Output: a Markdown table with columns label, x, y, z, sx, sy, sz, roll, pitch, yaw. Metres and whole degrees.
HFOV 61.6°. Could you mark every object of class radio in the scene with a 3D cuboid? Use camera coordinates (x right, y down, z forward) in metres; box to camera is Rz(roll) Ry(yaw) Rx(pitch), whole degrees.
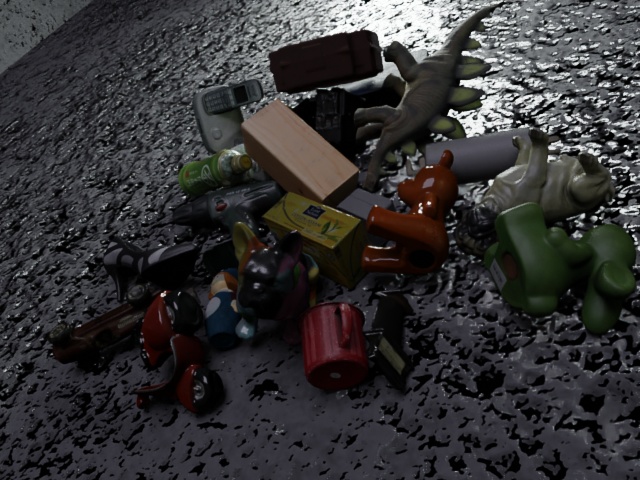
| label | x | y | z | sx | sy | sz | roll | pitch | yaw |
| --- | --- | --- | --- | --- | --- | --- | --- | --- | --- |
| radio | 0.127 | -0.325 | 1.158 | 0.230 | 0.073 | 0.131 | -11 | 43 | 19 |

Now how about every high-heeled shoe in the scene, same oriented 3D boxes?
| label | x | y | z | sx | sy | sz | roll | pitch | yaw |
| --- | --- | --- | --- | --- | --- | --- | --- | --- | --- |
| high-heeled shoe | -0.304 | 0.018 | 0.971 | 0.249 | 0.086 | 0.145 | -26 | 56 | 26 |

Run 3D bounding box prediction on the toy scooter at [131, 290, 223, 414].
| label | x | y | z | sx | sy | sz | roll | pitch | yaw |
| --- | --- | --- | --- | --- | --- | --- | --- | --- | --- |
| toy scooter | -0.222 | 0.171 | 0.772 | 0.135 | 0.075 | 0.184 | -30 | 69 | 17 |

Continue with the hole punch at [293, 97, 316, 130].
| label | x | y | z | sx | sy | sz | roll | pitch | yaw |
| --- | --- | --- | --- | --- | --- | --- | --- | --- | --- |
| hole punch | -0.021 | -0.228 | 1.104 | 0.116 | 0.092 | 0.142 | -27 | 5 | 39 |

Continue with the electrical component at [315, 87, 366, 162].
| label | x | y | z | sx | sy | sz | roll | pitch | yaw |
| --- | --- | --- | --- | --- | --- | --- | --- | --- | --- |
| electrical component | 0.042 | -0.218 | 1.036 | 0.058 | 0.134 | 0.115 | 2 | 4 | 32 |

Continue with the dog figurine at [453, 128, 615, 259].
| label | x | y | z | sx | sy | sz | roll | pitch | yaw |
| --- | --- | --- | --- | --- | --- | --- | --- | --- | --- |
| dog figurine | 0.302 | -0.038 | 0.762 | 0.172 | 0.121 | 0.190 | 28 | 93 | 13 |

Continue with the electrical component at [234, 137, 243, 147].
| label | x | y | z | sx | sy | sz | roll | pitch | yaw |
| --- | --- | --- | --- | --- | --- | --- | --- | --- | --- |
| electrical component | -0.125 | -0.213 | 1.179 | 0.119 | 0.047 | 0.075 | -20 | 40 | 7 |

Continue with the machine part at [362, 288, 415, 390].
| label | x | y | z | sx | sy | sz | roll | pitch | yaw |
| --- | --- | --- | --- | --- | --- | --- | --- | --- | --- |
| machine part | 0.091 | 0.121 | 0.697 | 0.039 | 0.084 | 0.139 | -33 | 24 | 31 |

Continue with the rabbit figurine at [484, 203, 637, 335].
| label | x | y | z | sx | sy | sz | roll | pitch | yaw |
| --- | --- | --- | --- | --- | --- | --- | --- | --- | --- |
| rabbit figurine | 0.313 | 0.025 | 0.655 | 0.170 | 0.121 | 0.159 | -11 | 43 | -7 |

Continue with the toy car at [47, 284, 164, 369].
| label | x | y | z | sx | sy | sz | roll | pitch | yaw |
| --- | --- | --- | --- | --- | --- | --- | --- | --- | --- |
| toy car | -0.334 | 0.143 | 0.868 | 0.202 | 0.089 | 0.053 | -25 | 38 | -2 |

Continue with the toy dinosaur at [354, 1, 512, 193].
| label | x | y | z | sx | sy | sz | roll | pitch | yaw |
| --- | --- | --- | --- | --- | --- | --- | --- | --- | --- |
| toy dinosaur | 0.206 | -0.282 | 1.000 | 0.199 | 0.105 | 0.471 | 24 | 79 | 16 |

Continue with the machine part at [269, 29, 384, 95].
| label | x | y | z | sx | sy | sz | roll | pitch | yaw |
| --- | --- | --- | --- | --- | --- | --- | --- | --- | --- |
| machine part | 0.017 | -0.345 | 1.056 | 0.201 | 0.087 | 0.201 | -7 | 16 | 18 |

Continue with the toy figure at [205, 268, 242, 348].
| label | x | y | z | sx | sy | sz | roll | pitch | yaw |
| --- | --- | --- | --- | --- | --- | --- | --- | --- | --- |
| toy figure | -0.148 | 0.096 | 0.847 | 0.064 | 0.057 | 0.154 | -16 | 41 | 8 |

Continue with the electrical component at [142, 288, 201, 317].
| label | x | y | z | sx | sy | sz | roll | pitch | yaw |
| --- | --- | --- | --- | --- | --- | --- | --- | --- | --- |
| electrical component | -0.232 | 0.120 | 0.844 | 0.102 | 0.078 | 0.045 | -27 | 25 | -7 |

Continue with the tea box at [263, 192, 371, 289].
| label | x | y | z | sx | sy | sz | roll | pitch | yaw |
| --- | --- | --- | --- | --- | --- | --- | --- | --- | --- |
| tea box | -0.002 | -0.003 | 0.851 | 0.170 | 0.098 | 0.068 | 25 | 61 | 41 |

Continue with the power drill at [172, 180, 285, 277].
| label | x | y | z | sx | sy | sz | roll | pitch | yaw |
| --- | --- | --- | --- | --- | --- | --- | --- | --- | --- |
| power drill | -0.169 | -0.021 | 0.980 | 0.232 | 0.085 | 0.207 | -18 | 33 | 4 |

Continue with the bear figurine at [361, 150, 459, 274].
| label | x | y | z | sx | sy | sz | roll | pitch | yaw |
| --- | --- | --- | --- | --- | --- | --- | --- | --- | --- |
| bear figurine | 0.139 | -0.047 | 0.799 | 0.132 | 0.120 | 0.196 | 8 | 49 | 5 |

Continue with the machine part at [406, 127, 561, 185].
| label | x | y | z | sx | sy | sz | roll | pitch | yaw |
| --- | --- | --- | --- | --- | --- | --- | --- | --- | --- |
| machine part | 0.261 | -0.132 | 0.876 | 0.243 | 0.079 | 0.079 | -7 | 43 | 19 |

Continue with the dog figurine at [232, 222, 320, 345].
| label | x | y | z | sx | sy | sz | roll | pitch | yaw |
| --- | --- | --- | --- | --- | --- | --- | --- | --- | --- |
| dog figurine | -0.060 | 0.040 | 0.734 | 0.109 | 0.219 | 0.191 | 11 | 49 | 7 |

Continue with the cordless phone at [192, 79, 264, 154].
| label | x | y | z | sx | sy | sz | roll | pitch | yaw |
| --- | --- | --- | --- | --- | --- | --- | --- | --- | --- |
| cordless phone | -0.185 | -0.276 | 1.193 | 0.184 | 0.146 | 0.089 | -6 | 14 | 34 |
